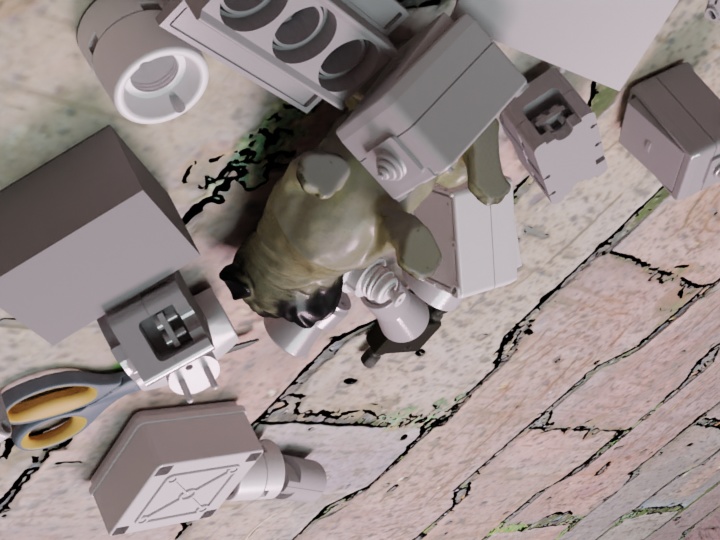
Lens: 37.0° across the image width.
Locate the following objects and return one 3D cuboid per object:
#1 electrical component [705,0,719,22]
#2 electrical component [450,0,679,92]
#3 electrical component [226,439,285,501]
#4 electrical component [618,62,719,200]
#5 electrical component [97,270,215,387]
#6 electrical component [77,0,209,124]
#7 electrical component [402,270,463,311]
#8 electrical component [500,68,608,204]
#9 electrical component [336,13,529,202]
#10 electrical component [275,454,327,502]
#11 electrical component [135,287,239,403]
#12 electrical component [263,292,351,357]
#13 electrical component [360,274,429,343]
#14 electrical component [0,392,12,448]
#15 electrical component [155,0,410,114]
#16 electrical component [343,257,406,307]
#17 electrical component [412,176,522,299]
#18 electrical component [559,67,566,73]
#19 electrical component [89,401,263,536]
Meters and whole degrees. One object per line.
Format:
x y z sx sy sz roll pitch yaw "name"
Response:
0.286 -0.200 0.738 0.061 0.096 0.061 -51 159 -25 "electrical component"
0.134 -0.200 0.560 0.105 0.060 0.186 20 133 -8 "electrical component"
-0.104 0.185 0.990 0.047 0.055 0.055 2 137 -39 "electrical component"
0.252 -0.102 0.838 0.061 0.096 0.061 -25 150 -11 "electrical component"
-0.132 0.034 0.689 0.056 0.050 0.089 -29 -165 -5 "electrical component"
-0.108 -0.107 0.542 0.055 0.047 0.055 -23 150 -14 "electrical component"
0.069 -0.003 0.864 0.055 0.055 0.047 6 130 -48 "electrical component"
0.139 -0.098 0.779 0.050 0.055 0.089 -33 151 3 "electrical component"
0.033 -0.087 0.585 0.096 0.061 0.062 -48 -169 -28 "electrical component"
-0.071 0.205 1.061 0.043 0.043 0.081 -39 150 14 "electrical component"
-0.122 0.060 0.753 0.077 0.079 0.043 -28 139 -6 "electrical component"
-0.040 0.033 0.824 0.055 0.045 0.045 -44 149 21 "electrical component"
0.026 0.028 0.884 0.044 0.044 0.065 -34 146 5 "electrical component"
-0.249 0.056 0.593 0.057 0.113 0.078 -33 151 9 "electrical component"
-0.040 -0.136 0.543 0.079 0.063 0.121 -41 150 17 "electrical component"
0.000 0.000 0.783 0.040 0.078 0.040 -42 154 -25 "electrical component"
0.077 -0.037 0.785 0.061 0.062 0.096 -16 112 -26 "electrical component"
0.146 -0.160 0.702 0.077 0.044 0.079 -23 150 -15 "electrical component"
-0.156 0.167 0.910 0.109 0.056 0.108 0 138 -43 "electrical component"
